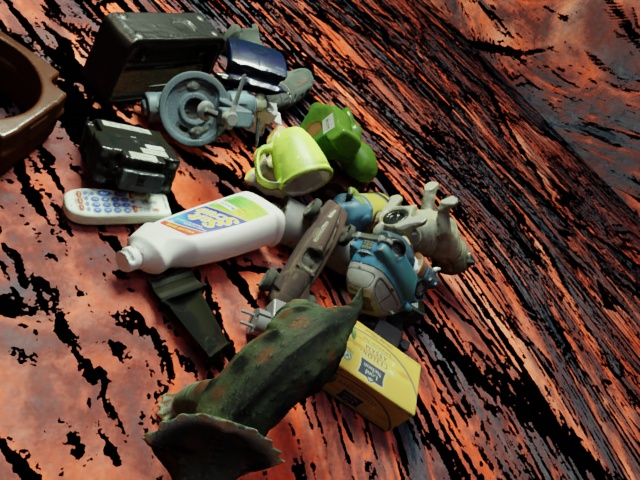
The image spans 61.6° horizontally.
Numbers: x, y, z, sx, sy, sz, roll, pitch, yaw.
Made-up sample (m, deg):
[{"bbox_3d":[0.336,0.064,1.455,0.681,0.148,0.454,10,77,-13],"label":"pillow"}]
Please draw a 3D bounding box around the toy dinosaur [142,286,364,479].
[{"bbox_3d":[-0.044,0.146,0.591,0.131,0.192,0.405,50,59,-7],"label":"toy dinosaur"}]

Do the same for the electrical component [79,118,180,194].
[{"bbox_3d":[-0.268,-0.115,0.760,0.115,0.058,0.134,5,31,-36],"label":"electrical component"}]

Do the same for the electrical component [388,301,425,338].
[{"bbox_3d":[0.143,0.118,0.950,0.075,0.047,0.119,33,36,-12],"label":"electrical component"}]

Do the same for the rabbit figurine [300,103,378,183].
[{"bbox_3d":[0.038,-0.173,1.022,0.170,0.121,0.159,33,30,-41],"label":"rabbit figurine"}]

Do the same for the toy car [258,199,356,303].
[{"bbox_3d":[-0.014,0.024,0.828,0.089,0.053,0.202,37,69,-13],"label":"toy car"}]

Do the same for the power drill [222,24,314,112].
[{"bbox_3d":[-0.121,-0.367,1.155,0.207,0.086,0.232,44,37,8],"label":"power drill"}]

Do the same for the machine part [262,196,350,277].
[{"bbox_3d":[-0.002,-0.003,0.910,0.243,0.079,0.079,28,39,-21],"label":"machine part"}]

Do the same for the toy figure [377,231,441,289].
[{"bbox_3d":[0.152,0.039,0.938,0.154,0.064,0.058,37,24,-33],"label":"toy figure"}]

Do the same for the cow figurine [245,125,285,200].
[{"bbox_3d":[-0.070,-0.143,0.991,0.098,0.068,0.167,36,40,-19],"label":"cow figurine"}]

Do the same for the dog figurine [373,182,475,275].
[{"bbox_3d":[0.197,0.011,1.016,0.121,0.172,0.190,-102,172,-58],"label":"dog figurine"}]

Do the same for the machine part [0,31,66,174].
[{"bbox_3d":[-0.448,-0.184,0.669,0.201,0.087,0.201,35,38,-14],"label":"machine part"}]

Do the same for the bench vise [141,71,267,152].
[{"bbox_3d":[-0.167,-0.211,0.887,0.223,0.128,0.241,3,16,-33],"label":"bench vise"}]

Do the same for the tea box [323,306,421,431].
[{"bbox_3d":[0.060,0.188,0.788,0.169,0.068,0.098,36,37,-12],"label":"tea box"}]

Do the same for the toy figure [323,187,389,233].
[{"bbox_3d":[0.078,-0.056,1.033,0.180,0.082,0.089,-1,58,-41],"label":"toy figure"}]

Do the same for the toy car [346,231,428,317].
[{"bbox_3d":[0.093,0.066,0.843,0.103,0.109,0.161,-55,136,-26],"label":"toy car"}]

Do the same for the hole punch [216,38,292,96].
[{"bbox_3d":[-0.122,-0.318,0.989,0.142,0.092,0.116,11,12,-23],"label":"hole punch"}]

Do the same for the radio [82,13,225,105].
[{"bbox_3d":[-0.274,-0.313,0.916,0.073,0.131,0.229,47,37,7],"label":"radio"}]

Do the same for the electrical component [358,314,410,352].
[{"bbox_3d":[0.100,0.162,0.874,0.102,0.045,0.078,28,68,-15],"label":"electrical component"}]

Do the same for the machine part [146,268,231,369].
[{"bbox_3d":[-0.163,0.098,0.697,0.084,0.039,0.139,-11,61,-54],"label":"machine part"}]

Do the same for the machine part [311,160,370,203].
[{"bbox_3d":[0.021,-0.150,1.093,0.179,0.056,0.179,24,42,-24],"label":"machine part"}]
